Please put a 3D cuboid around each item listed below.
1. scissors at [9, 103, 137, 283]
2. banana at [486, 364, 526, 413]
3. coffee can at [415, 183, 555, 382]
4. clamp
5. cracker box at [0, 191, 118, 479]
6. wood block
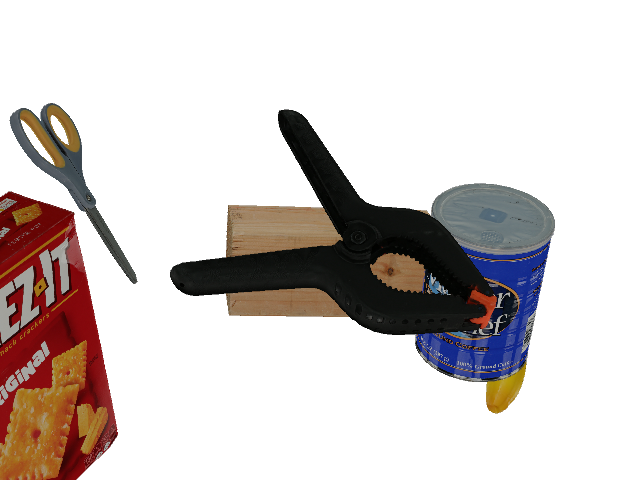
[{"bbox_3d":[-0.234,-0.056,1.065,0.016,0.201,0.096,-25,27,23],"label":"scissors"},{"bbox_3d":[0.184,0.109,1.140,0.069,0.037,0.198,-24,34,3],"label":"banana"},{"bbox_3d":[0.140,0.036,0.923,0.103,0.140,0.103,2,33,-2],"label":"coffee can"},{"bbox_3d":[0.015,0.012,0.724,0.210,0.164,0.036,31,-27,15],"label":"clamp"},{"bbox_3d":[-0.226,0.100,0.741,0.072,0.214,0.164,15,37,25],"label":"cracker box"},{"bbox_3d":[0.010,0.021,1.067,0.206,0.091,0.090,2,18,-8],"label":"wood block"}]
